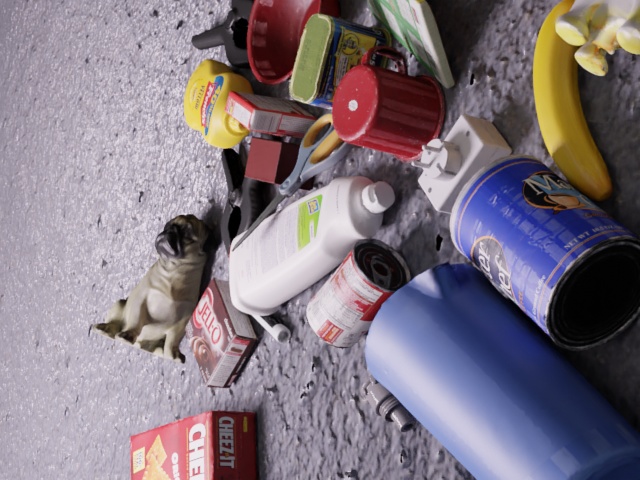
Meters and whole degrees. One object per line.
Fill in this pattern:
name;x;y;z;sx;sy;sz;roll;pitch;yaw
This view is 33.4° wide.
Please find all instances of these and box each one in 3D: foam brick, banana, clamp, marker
foam brick;-0.047;-0.092;1.268;0.078;0.052;0.051;17;96;56
banana;0.212;-0.125;0.903;0.070;0.037;0.198;-15;69;54
clamp;-0.100;-0.055;1.353;0.120;0.039;0.171;-5;71;62
clamp;-0.113;-0.284;1.430;0.165;0.036;0.210;-59;39;32
marker;-0.071;0.090;1.288;0.121;0.020;0.020;37;113;53

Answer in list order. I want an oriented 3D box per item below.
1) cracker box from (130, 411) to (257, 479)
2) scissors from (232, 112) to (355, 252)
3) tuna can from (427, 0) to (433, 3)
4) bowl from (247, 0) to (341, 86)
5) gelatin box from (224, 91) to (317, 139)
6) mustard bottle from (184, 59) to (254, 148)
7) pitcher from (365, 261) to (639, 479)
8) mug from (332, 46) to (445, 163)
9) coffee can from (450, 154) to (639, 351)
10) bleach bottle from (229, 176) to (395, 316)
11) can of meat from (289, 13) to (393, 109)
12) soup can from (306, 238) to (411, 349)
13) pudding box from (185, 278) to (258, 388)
cracker box;-0.161;0.309;1.321;0.214;0.072;0.164;-26;61;50
scissors;-0.033;-0.074;1.213;0.202;0.016;0.096;-39;33;15
tuna can;0.103;-0.291;1.112;0.086;0.033;0.086;-20;65;53
bowl;-0.023;-0.258;1.272;0.162;0.055;0.162;-20;66;53
gelatin box;-0.058;-0.148;1.266;0.073;0.089;0.030;41;120;53
mustard bottle;-0.124;-0.170;1.375;0.192;0.058;0.096;43;116;61
pitcher;0.152;0.141;0.861;0.145;0.149;0.243;-54;42;10
mug;0.066;-0.143;1.086;0.093;0.081;0.117;-17;68;54
coffee can;0.183;0.007;0.854;0.140;0.102;0.103;50;123;49
bleach bottle;-0.008;0.001;1.179;0.251;0.068;0.102;-29;57;48
can of meat;0.022;-0.190;1.162;0.058;0.083;0.102;26;105;52
soup can;0.037;0.056;1.092;0.102;0.068;0.068;-52;43;37
pudding box;-0.126;0.117;1.345;0.090;0.039;0.113;-60;38;27
